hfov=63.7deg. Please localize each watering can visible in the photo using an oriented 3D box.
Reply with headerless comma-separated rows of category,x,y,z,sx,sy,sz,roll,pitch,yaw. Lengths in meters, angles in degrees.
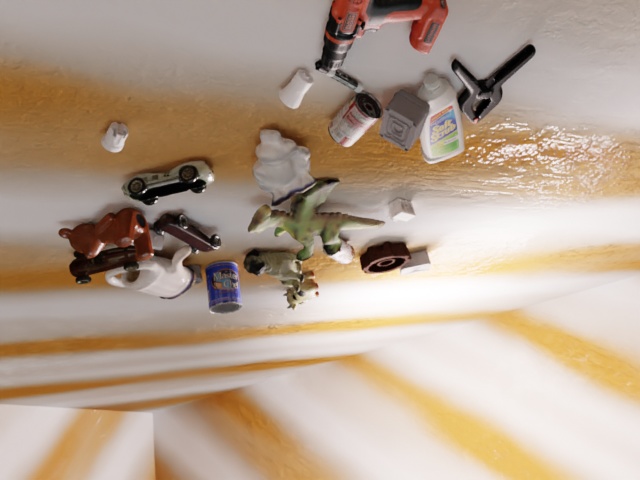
watering can,-0.441,0.093,1.460,0.345,0.106,0.222,-15,156,26

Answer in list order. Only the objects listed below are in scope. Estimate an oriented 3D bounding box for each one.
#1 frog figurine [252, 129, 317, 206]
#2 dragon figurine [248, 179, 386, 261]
frog figurine,-0.091,-0.174,1.121,0.136,0.125,0.157,-16,119,26
dragon figurine,0.004,-0.069,1.370,0.412,0.124,0.237,-15,148,-16
